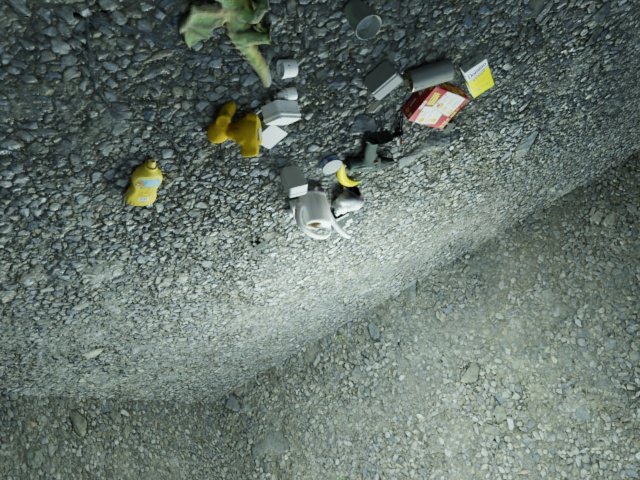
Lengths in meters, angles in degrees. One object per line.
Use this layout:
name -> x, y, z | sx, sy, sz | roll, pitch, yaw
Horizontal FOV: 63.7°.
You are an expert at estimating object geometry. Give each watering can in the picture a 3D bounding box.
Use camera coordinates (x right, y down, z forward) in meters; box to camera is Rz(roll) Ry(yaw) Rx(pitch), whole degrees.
watering can -> 0.007, -0.108, 2.149 | 0.103, 0.227, 0.347 | -20, 162, 35

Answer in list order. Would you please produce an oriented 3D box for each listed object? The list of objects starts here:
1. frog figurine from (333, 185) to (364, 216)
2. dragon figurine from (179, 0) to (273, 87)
frog figurine -> 0.115, -0.156, 2.265 | 0.138, 0.124, 0.157 | -18, 145, -56
dragon figurine -> -0.243, -0.550, 1.345 | 0.243, 0.125, 0.401 | -3, 146, -7
